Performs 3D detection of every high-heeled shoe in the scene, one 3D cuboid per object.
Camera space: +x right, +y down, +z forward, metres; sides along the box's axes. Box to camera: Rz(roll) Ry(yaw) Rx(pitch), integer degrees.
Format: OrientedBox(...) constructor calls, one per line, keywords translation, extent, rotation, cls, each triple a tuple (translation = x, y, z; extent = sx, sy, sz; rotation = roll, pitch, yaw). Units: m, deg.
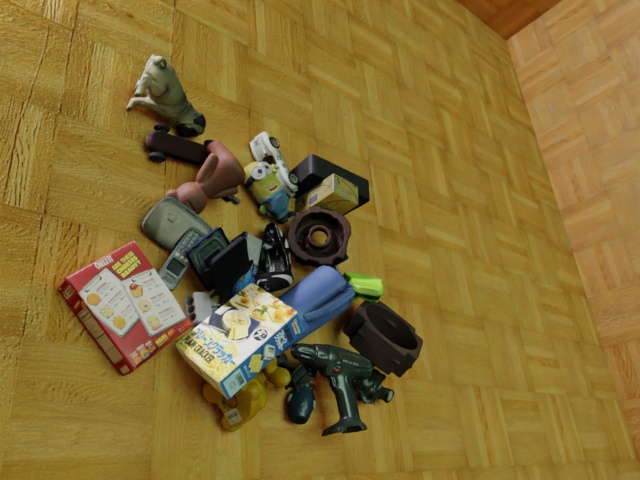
OrientedBox(translation=(-0.117, 0.039, 1.312), extent=(0.249, 0.086, 0.145), rotation=(-75, 154, -80), cls="high-heeled shoe")

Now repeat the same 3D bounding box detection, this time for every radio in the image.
OrientedBox(translation=(0.024, -0.154, 1.576), extent=(0.229, 0.131, 0.073), rotation=(21, 53, -34), cls="radio")

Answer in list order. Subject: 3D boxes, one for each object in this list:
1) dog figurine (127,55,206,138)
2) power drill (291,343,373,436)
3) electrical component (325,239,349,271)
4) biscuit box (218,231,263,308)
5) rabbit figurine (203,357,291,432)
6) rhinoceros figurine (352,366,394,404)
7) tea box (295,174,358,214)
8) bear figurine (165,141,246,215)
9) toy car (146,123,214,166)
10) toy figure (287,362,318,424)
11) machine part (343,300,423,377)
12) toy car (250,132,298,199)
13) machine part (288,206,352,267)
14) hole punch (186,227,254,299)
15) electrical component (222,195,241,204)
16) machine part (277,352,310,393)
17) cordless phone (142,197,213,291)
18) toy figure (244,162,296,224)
OrientedBox(translation=(-0.346, -0.344, 1.306), extent=(0.190, 0.172, 0.121), rotation=(23, 63, -24), cls="dog figurine")
OrientedBox(translation=(0.031, 0.348, 1.259), extent=(0.232, 0.086, 0.207), rotation=(13, 53, -37), cls="power drill")
OrientedBox(translation=(0.039, 0.056, 1.513), extent=(0.048, 0.075, 0.119), rotation=(-18, 76, -47), cls="electrical component")
OrientedBox(translation=(-0.190, 0.082, 1.285), extent=(0.059, 0.063, 0.203), rotation=(30, 50, -30), cls="biscuit box")
OrientedBox(translation=(-0.144, 0.301, 1.159), extent=(0.122, 0.162, 0.173), rotation=(51, 23, 8), cls="rabbit figurine")
OrientedBox(translation=(0.119, 0.369, 1.409), extent=(0.190, 0.073, 0.112), rotation=(31, 48, -28), cls="rhinoceros figurine")
OrientedBox(translation=(0.017, -0.106, 1.513), extent=(0.098, 0.169, 0.068), rotation=(23, 51, -32), cls="tea box")
OrientedBox(translation=(-0.277, -0.131, 1.292), extent=(0.120, 0.196, 0.132), rotation=(55, -7, -33), cls="bear figurine")
OrientedBox(translation=(-0.333, -0.220, 1.328), extent=(0.202, 0.053, 0.089), rotation=(12, 75, -41), cls="toy car")
OrientedBox(translation=(-0.040, 0.356, 1.277), extent=(0.064, 0.058, 0.154), rotation=(41, 40, -27), cls="toy figure")
OrientedBox(translation=(0.170, 0.260, 1.448), extent=(0.201, 0.087, 0.201), rotation=(39, 20, 6), cls="machine part")
OrientedBox(translation=(-0.128, -0.204, 1.502), extent=(0.056, 0.073, 0.201), rotation=(-21, 82, -51), cls="toy car")
OrientedBox(translation=(-0.003, -0.004, 1.449), extent=(0.179, 0.056, 0.179), rotation=(3, 66, -6), cls="machine part")
OrientedBox(translation=(-0.223, 0.045, 1.186), extent=(0.092, 0.115, 0.142), rotation=(23, 47, 25), cls="hole punch")
OrientedBox(translation=(-0.240, -0.134, 1.391), extent=(0.094, 0.021, 0.063), rotation=(37, 46, -23), cls="electrical component")
OrientedBox(translation=(-0.068, 0.302, 1.215), extent=(0.039, 0.139, 0.084), rotation=(-15, 95, -26), cls="machine part")
OrientedBox(translation=(-0.334, 0.011, 1.175), extent=(0.146, 0.089, 0.184), rotation=(40, 50, -21), cls="cordless phone")
OrientedBox(translation=(-0.143, -0.125, 1.439), extent=(0.180, 0.089, 0.082), rotation=(60, 27, -13), cls="toy figure")
